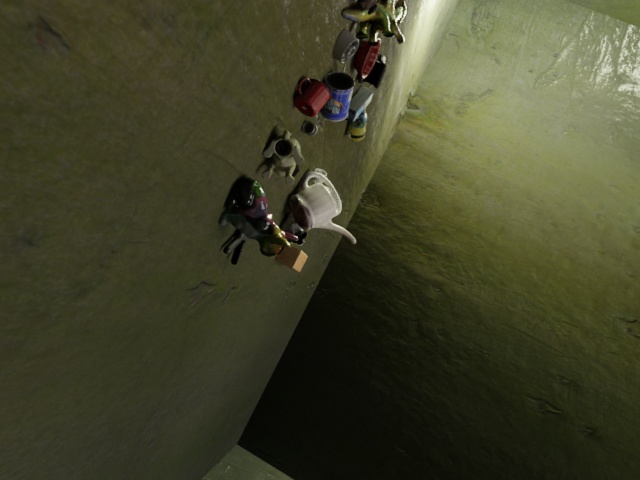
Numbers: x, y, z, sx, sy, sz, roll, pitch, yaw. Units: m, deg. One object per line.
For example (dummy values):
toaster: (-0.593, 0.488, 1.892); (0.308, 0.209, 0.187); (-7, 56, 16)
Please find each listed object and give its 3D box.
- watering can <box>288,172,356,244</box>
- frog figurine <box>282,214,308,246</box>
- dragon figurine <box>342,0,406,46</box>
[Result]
watering can: (0.006, -0.104, 2.073); (0.227, 0.347, 0.103); (-29, -177, -31)
frog figurine: (-0.107, -0.068, 2.145); (0.134, 0.123, 0.163); (80, 1, -59)
dragon figurine: (0.201, -0.812, 1.770); (0.410, 0.122, 0.243); (2, 92, -57)
